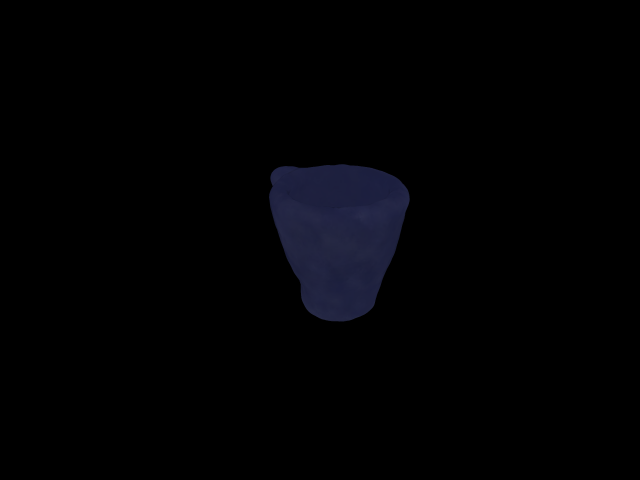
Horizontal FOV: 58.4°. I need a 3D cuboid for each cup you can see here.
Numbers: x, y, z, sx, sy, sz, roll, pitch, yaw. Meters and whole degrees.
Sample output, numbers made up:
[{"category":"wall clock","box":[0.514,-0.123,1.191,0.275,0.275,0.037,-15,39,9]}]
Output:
[{"category":"cup","box":[0.004,0.001,0.400,0.092,0.095,0.117,-21,33,-35]}]
